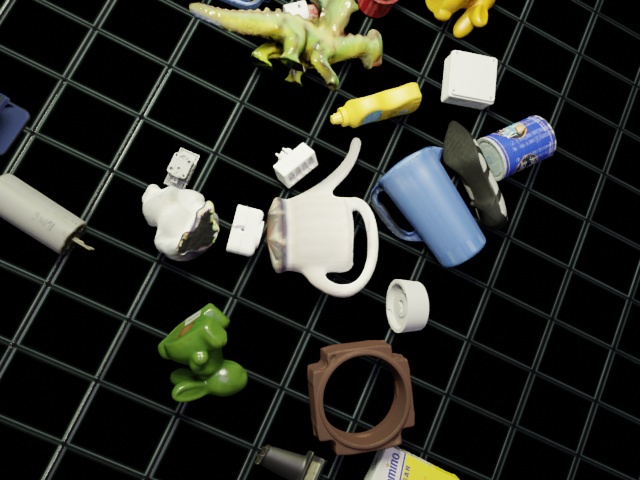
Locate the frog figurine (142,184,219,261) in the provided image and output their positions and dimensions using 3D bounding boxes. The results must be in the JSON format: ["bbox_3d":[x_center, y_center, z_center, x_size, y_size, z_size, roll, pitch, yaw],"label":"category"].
[{"bbox_3d":[-0.283,-0.037,1.012,0.160,0.122,0.137,22,89,29],"label":"frog figurine"}]

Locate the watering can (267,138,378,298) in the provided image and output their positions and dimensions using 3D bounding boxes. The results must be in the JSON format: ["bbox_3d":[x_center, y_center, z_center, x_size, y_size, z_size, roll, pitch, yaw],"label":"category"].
[{"bbox_3d":[0.003,-0.053,1.055,0.224,0.102,0.353,0,69,-7],"label":"watering can"}]

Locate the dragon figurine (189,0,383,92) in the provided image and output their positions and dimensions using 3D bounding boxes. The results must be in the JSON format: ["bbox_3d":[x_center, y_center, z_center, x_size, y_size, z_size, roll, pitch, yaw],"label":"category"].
[{"bbox_3d":[-0.033,-0.453,1.059,0.407,0.122,0.244,27,82,-25],"label":"dragon figurine"}]
